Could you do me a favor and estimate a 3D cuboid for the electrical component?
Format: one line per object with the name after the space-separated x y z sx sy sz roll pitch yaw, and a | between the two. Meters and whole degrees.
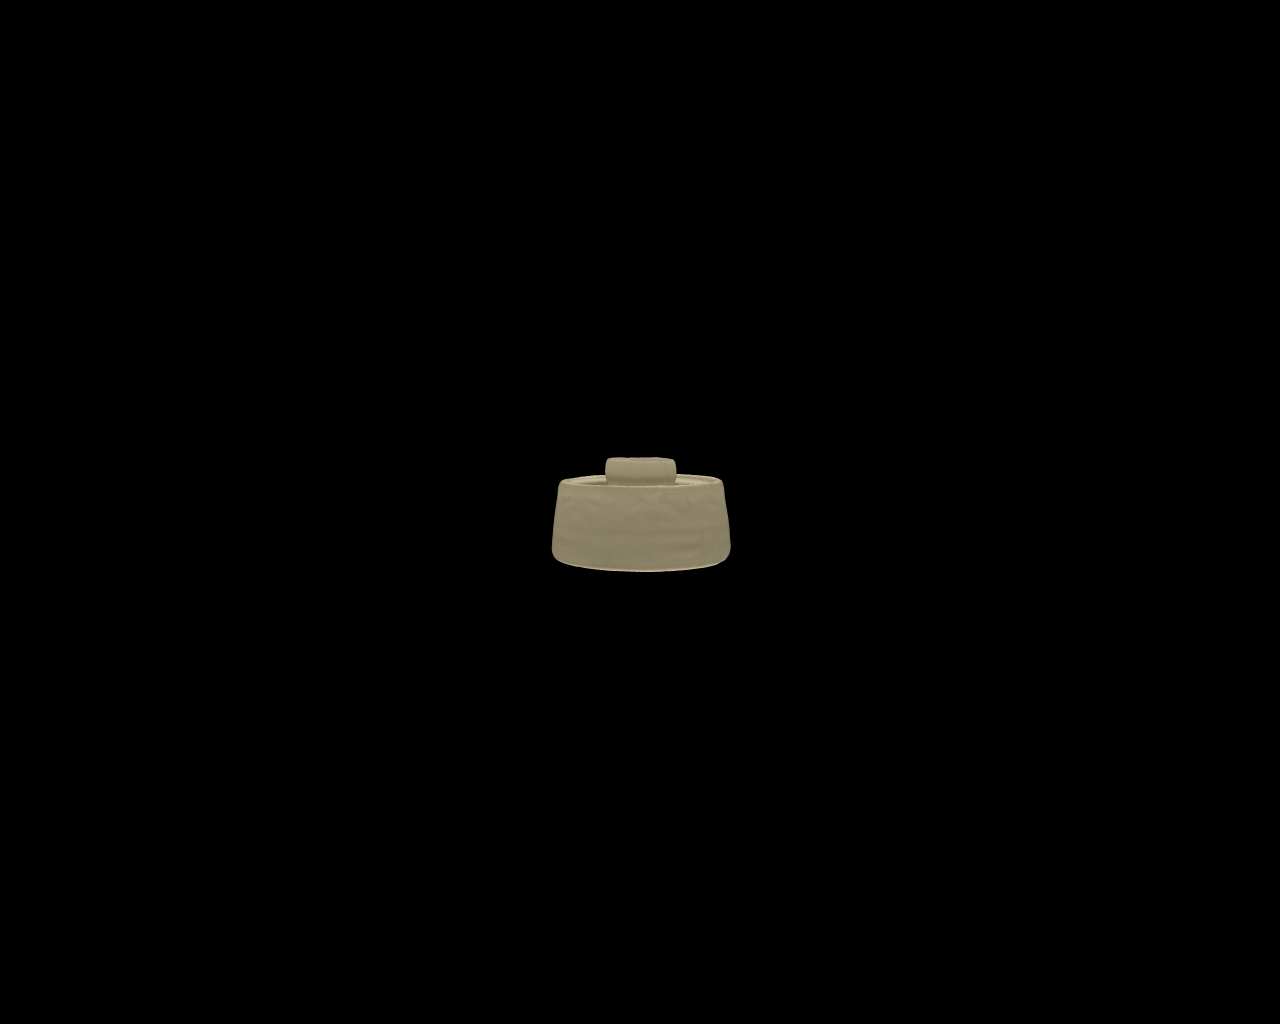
0.001 -0.003 0.650 0.108 0.060 0.108 0 7 0 | electrical component
